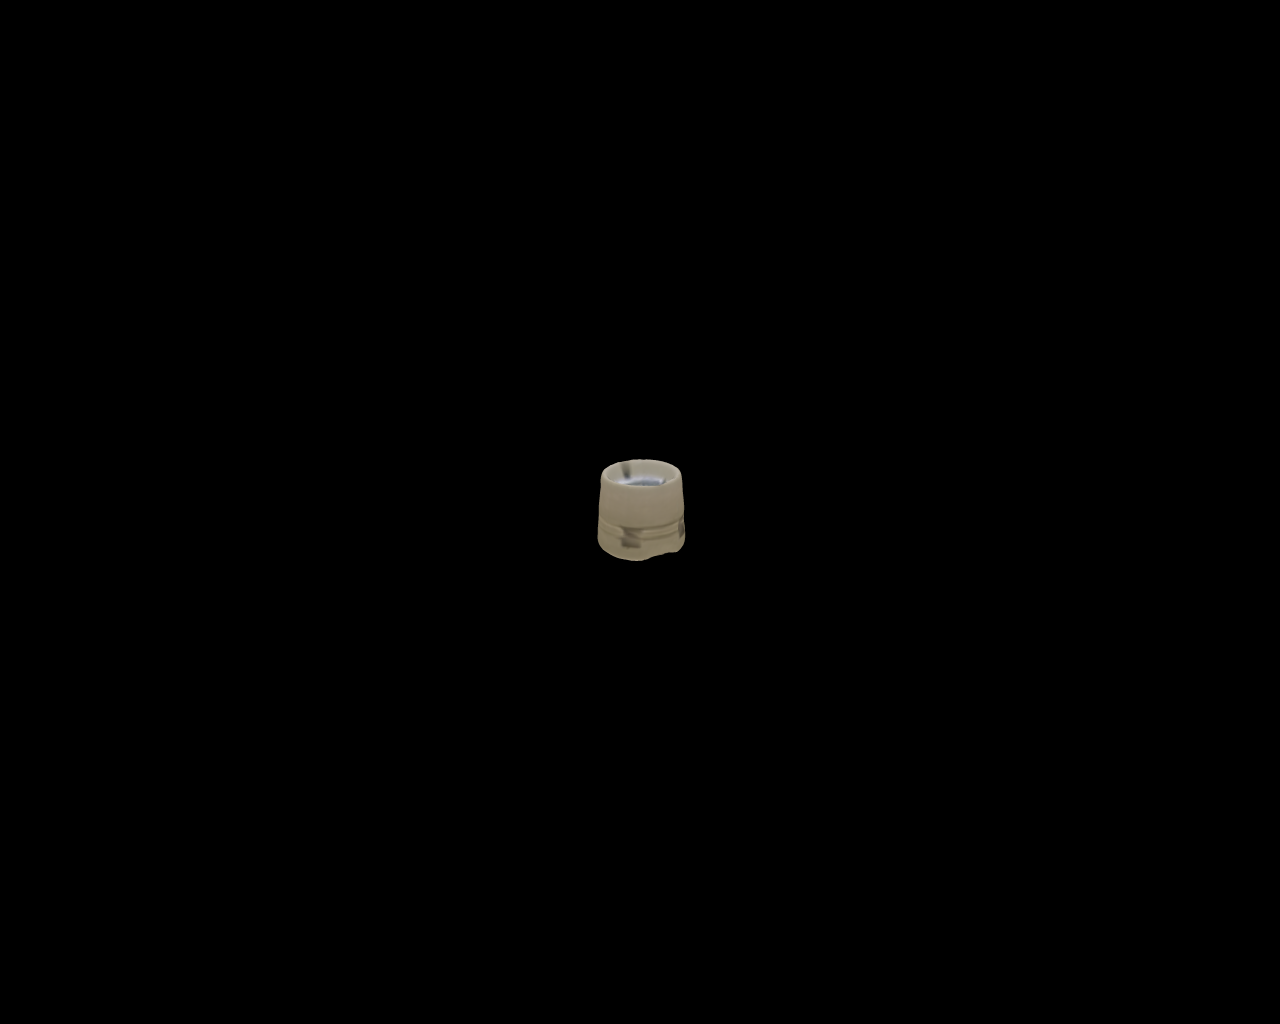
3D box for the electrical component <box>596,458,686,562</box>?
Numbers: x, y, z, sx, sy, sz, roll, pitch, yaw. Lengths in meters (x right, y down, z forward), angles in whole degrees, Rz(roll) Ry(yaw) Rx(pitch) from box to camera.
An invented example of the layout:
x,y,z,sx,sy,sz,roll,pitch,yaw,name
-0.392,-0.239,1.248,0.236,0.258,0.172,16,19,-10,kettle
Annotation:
x,y,z,sx,sy,sz,roll,pitch,yaw,name
0.001,-0.003,0.650,0.055,0.047,0.055,0,22,0,electrical component
